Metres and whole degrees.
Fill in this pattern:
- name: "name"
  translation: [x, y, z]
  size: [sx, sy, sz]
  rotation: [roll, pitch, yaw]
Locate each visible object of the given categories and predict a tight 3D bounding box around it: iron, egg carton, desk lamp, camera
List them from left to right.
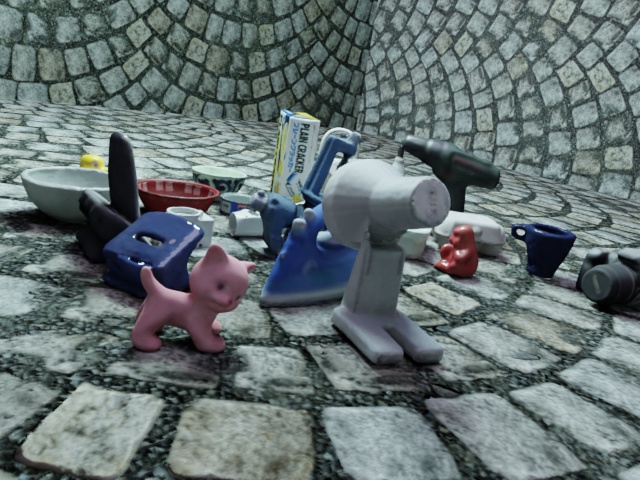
- name: "iron"
  translation: [0.008, 0.003, 0.837]
  size: [0.118, 0.141, 0.259]
  rotation: [19, 18, 30]
- name: "desk lamp"
  translation: [0.083, 0.013, 0.713]
  size: [0.118, 0.213, 0.202]
  rotation: [1, 18, -26]
- name: "egg carton"
  translation: [0.311, -0.015, 1.208]
  size: [0.150, 0.069, 0.107]
  rotation: [8, 16, -4]
- name: "camera"
  translation: [0.513, 0.061, 1.003]
  size: [0.137, 0.101, 0.142]
  rotation: [0, 19, -31]

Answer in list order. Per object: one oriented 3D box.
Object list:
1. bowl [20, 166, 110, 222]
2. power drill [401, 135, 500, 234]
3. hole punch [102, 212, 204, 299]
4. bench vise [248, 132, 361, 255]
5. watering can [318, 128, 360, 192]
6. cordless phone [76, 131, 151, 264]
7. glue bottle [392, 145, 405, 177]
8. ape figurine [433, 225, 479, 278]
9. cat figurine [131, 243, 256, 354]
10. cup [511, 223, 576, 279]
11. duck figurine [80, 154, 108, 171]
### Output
- name: "bowl"
  translation: [-0.418, -0.074, 0.978]
  size: [0.167, 0.075, 0.167]
  rotation: [9, 16, -2]
- name: "power drill"
  translation: [0.280, -0.117, 1.291]
  size: [0.229, 0.208, 0.075]
  rotation: [9, 16, -1]
- name: "hole punch"
  translation: [-0.217, 0.017, 0.748]
  size: [0.108, 0.091, 0.101]
  rotation: [16, 17, 22]
- name: "bench vise"
  translation: [-0.005, -0.077, 0.964]
  size: [0.208, 0.220, 0.121]
  rotation: [-3, 20, -38]
- name: "watering can"
  translation: [0.041, -0.162, 1.336]
  size: [0.101, 0.194, 0.172]
  rotation: [3, 17, -22]
- name: "cordless phone"
  translation: [-0.296, -0.070, 0.834]
  size: [0.094, 0.185, 0.147]
  rotation: [-4, 20, -38]
- name: "glue bottle"
  translation: [0.183, -0.144, 1.394]
  size: [0.037, 0.173, 0.078]
  rotation: [7, 16, -9]
- name: "ape figurine"
  translation: [0.248, 0.017, 1.019]
  size: [0.076, 0.092, 0.078]
  rotation: [12, 16, 8]
- name: "cat figurine"
  translation: [-0.132, 0.055, 0.617]
  size: [0.128, 0.118, 0.067]
  rotation: [4, 17, -17]
- name: "cup"
  translation: [0.419, 0.021, 1.100]
  size: [0.117, 0.095, 0.092]
  rotation: [16, 17, 21]
- name: "duck figurine"
  translation: [-0.451, -0.125, 1.119]
  size: [0.104, 0.086, 0.078]
  rotation: [13, 16, 11]
